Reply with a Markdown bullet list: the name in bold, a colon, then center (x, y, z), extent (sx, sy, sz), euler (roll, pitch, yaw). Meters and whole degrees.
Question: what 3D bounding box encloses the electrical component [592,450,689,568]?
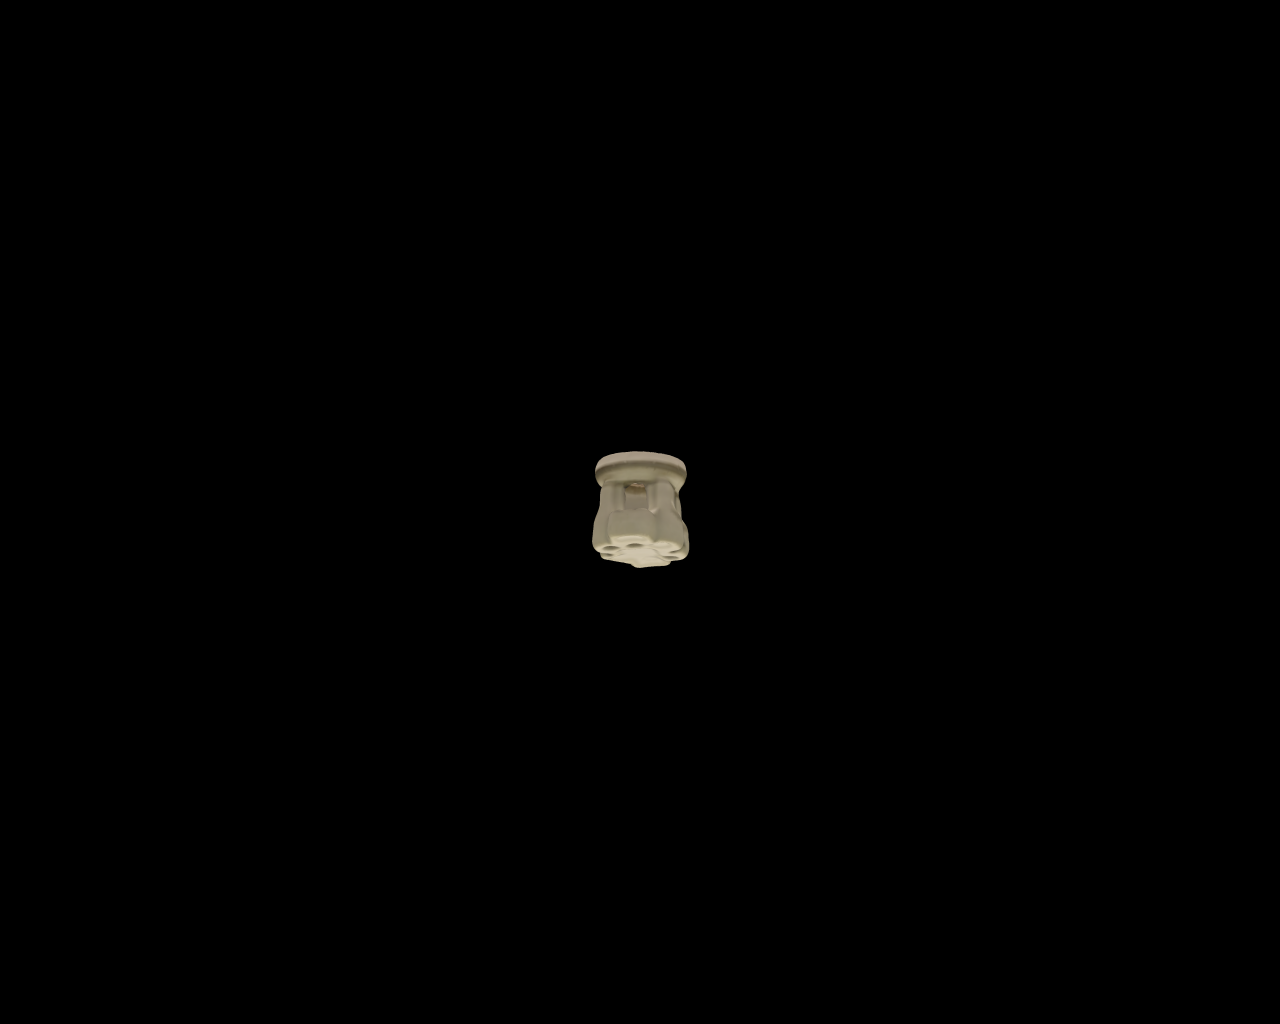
- **electrical component**: center (0.001, -0.003, 0.650), extent (0.058, 0.057, 0.078), euler (-3, -16, 11)
